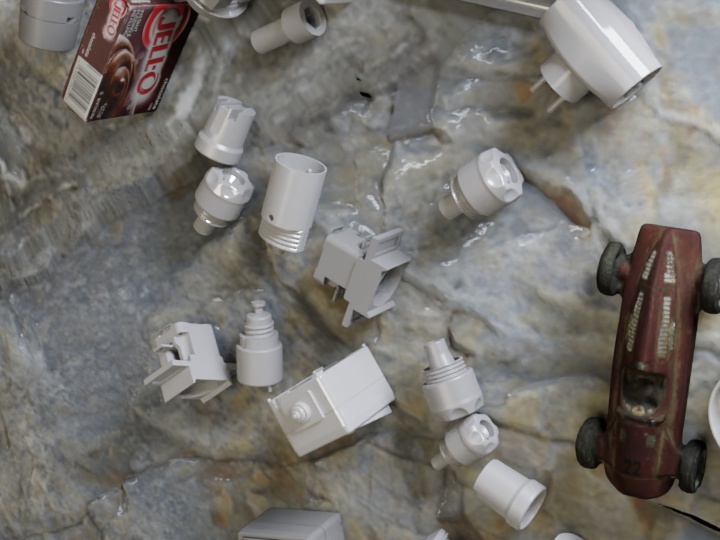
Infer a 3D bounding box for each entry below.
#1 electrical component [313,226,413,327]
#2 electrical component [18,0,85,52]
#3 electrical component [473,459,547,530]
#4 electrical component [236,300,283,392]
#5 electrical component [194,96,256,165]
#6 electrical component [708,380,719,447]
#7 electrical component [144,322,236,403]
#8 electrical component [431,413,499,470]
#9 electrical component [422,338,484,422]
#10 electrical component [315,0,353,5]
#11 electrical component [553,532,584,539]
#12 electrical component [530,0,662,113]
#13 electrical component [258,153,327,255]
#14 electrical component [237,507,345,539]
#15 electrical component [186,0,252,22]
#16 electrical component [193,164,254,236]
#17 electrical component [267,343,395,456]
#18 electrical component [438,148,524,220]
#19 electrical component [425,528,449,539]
[{"bbox_3d":[0.000,0.000,0.864,0.064,0.042,0.081,30,116,22],"label":"electrical component"},{"bbox_3d":[-0.275,-0.225,0.956,0.055,0.055,0.047,29,120,21],"label":"electrical component"},{"bbox_3d":[0.117,0.175,0.846,0.046,0.040,0.040,31,117,26],"label":"electrical component"},{"bbox_3d":[-0.087,0.065,0.934,0.040,0.040,0.078,9,108,28],"label":"electrical component"},{"bbox_3d":[-0.112,-0.117,0.899,0.040,0.040,0.046,34,112,18],"label":"electrical component"},{"bbox_3d":[0.289,0.094,0.722,0.099,0.064,0.099,21,123,35],"label":"electrical component"},{"bbox_3d":[-0.151,0.081,0.960,0.042,0.081,0.063,-33,63,33],"label":"electrical component"},{"bbox_3d":[0.081,0.141,0.860,0.061,0.035,0.035,-42,81,34],"label":"electrical component"},{"bbox_3d":[0.069,0.085,0.846,0.043,0.043,0.062,-20,91,33],"label":"electrical component"},{"bbox_3d":[-0.025,-0.249,0.805,0.076,0.047,0.065,48,121,10],"label":"electrical component"},{"bbox_3d":[0.199,0.252,0.811,0.138,0.052,0.073,44,121,13],"label":"electrical component"},{"bbox_3d":[0.151,-0.141,0.734,0.079,0.044,0.077,-43,81,32],"label":"electrical component"},{"bbox_3d":[-0.058,-0.050,0.882,0.043,0.043,0.081,27,115,22],"label":"electrical component"},{"bbox_3d":[-0.055,0.253,0.955,0.096,0.061,0.061,-4,102,31],"label":"electrical component"},{"bbox_3d":[-0.106,-0.232,0.845,0.057,0.078,0.058,-34,84,51],"label":"electrical component"},{"bbox_3d":[-0.121,-0.057,0.918,0.043,0.043,0.062,44,122,13],"label":"electrical component"},{"bbox_3d":[-0.024,0.111,0.876,0.062,0.096,0.061,-31,88,32],"label":"electrical component"},{"bbox_3d":[0.086,-0.059,0.795,0.062,0.043,0.043,-32,86,34],"label":"electrical component"},{"bbox_3d":[0.059,0.256,0.879,0.051,0.080,0.080,37,119,11],"label":"electrical component"}]
